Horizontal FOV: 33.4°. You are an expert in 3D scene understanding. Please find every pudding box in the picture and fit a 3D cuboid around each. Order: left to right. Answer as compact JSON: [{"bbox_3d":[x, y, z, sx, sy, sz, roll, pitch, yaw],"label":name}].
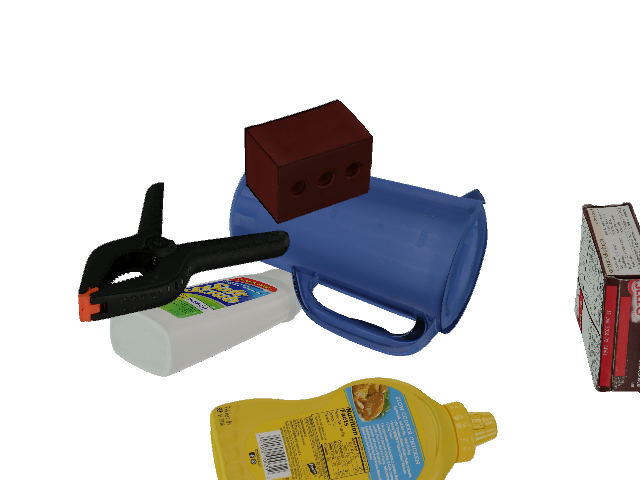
[{"bbox_3d":[0.201,0.037,0.731,0.039,0.090,0.113,0,27,4],"label":"pudding box"}]

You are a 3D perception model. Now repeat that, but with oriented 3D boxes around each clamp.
[{"bbox_3d":[-0.153,0.011,0.983,0.165,0.036,0.209,25,38,31],"label":"clamp"}]

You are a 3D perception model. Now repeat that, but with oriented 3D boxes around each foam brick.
[{"bbox_3d":[-0.009,-0.056,0.749,0.078,0.053,0.051,-21,46,-23],"label":"foam brick"}]

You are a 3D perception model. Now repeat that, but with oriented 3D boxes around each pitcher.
[{"bbox_3d":[0.032,0.004,1.050,0.243,0.145,0.149,17,22,20],"label":"pitcher"}]

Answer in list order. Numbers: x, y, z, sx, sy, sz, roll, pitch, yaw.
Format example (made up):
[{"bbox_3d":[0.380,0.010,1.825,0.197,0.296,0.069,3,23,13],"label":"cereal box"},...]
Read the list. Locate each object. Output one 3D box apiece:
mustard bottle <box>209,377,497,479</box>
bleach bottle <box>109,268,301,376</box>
[{"bbox_3d":[0.026,0.142,0.718,0.191,0.096,0.058,-10,-34,-10],"label":"mustard bottle"},{"bbox_3d":[-0.108,0.077,1.202,0.103,0.068,0.250,20,26,36],"label":"bleach bottle"}]
